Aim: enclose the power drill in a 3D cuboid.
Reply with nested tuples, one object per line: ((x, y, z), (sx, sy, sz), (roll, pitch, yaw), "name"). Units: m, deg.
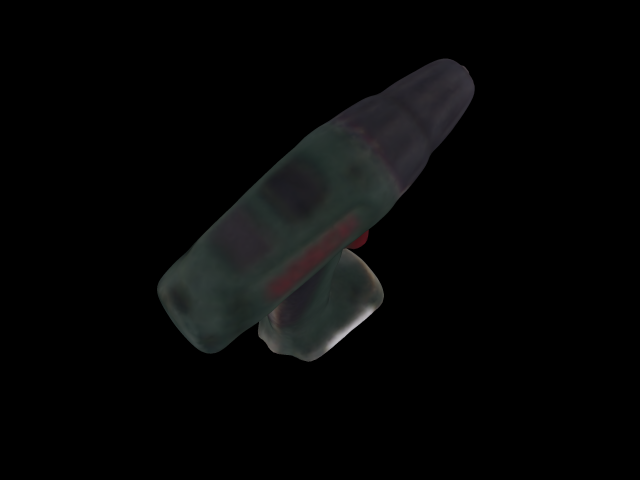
((0.004, 0.001, 0.400), (0.230, 0.208, 0.075), (-38, 68, -18), "power drill")
